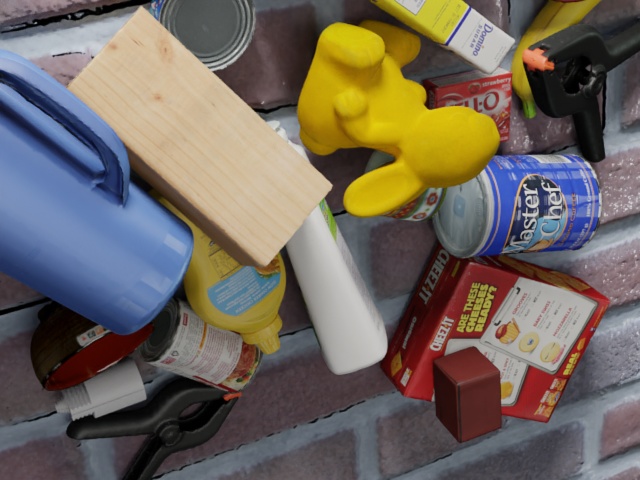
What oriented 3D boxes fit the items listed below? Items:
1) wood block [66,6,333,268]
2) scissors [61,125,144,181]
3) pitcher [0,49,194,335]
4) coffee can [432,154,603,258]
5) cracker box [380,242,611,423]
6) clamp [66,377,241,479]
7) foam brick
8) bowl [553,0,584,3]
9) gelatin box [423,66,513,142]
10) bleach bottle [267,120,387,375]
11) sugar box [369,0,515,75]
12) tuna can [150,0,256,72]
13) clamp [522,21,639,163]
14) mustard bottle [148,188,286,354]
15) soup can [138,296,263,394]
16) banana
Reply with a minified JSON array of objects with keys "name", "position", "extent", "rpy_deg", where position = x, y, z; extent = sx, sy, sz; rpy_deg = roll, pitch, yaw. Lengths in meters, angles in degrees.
[{"name":"wood block","position":[-0.102,-0.078,0.865],"extent":[0.206,0.091,0.090],"rpy_deg":[42,79,-13]},{"name":"scissors","position":[-0.222,-0.084,0.900],"extent":[0.201,0.016,0.096],"rpy_deg":[24,102,-34]},{"name":"pitcher","position":[-0.214,-0.034,0.824],"extent":[0.242,0.149,0.145],"rpy_deg":[36,82,-24]},{"name":"coffee can","position":[0.199,-0.036,1.084],"extent":[0.140,0.103,0.103],"rpy_deg":[-3,115,-26]},{"name":"cracker box","position":[0.193,0.103,1.171],"extent":[0.213,0.072,0.164],"rpy_deg":[15,107,-31]},{"name":"clamp","position":[-0.162,0.181,1.051],"extent":[0.171,0.039,0.120],"rpy_deg":[-38,132,-9]},{"name":"foam brick","position":[0.152,0.159,1.104],"extent":[0.051,0.053,0.078],"rpy_deg":[-17,122,-17]},{"name":"bowl","position":[0.231,-0.307,0.993],"extent":[0.161,0.055,0.162],"rpy_deg":[-12,119,-22]},{"name":"gelatin box","position":[0.146,-0.128,1.055],"extent":[0.089,0.030,0.073],"rpy_deg":[-14,120,-21]},{"name":"bleach bottle","position":[-0.007,0.001,1.014],"extent":[0.068,0.102,0.251],"rpy_deg":[-20,115,4]},{"name":"sugar box","position":[0.083,-0.212,0.942],"extent":[0.176,0.093,0.048],"rpy_deg":[29,100,-34]},{"name":"tuna can","position":[-0.099,-0.187,0.899],"extent":[0.086,0.034,0.086],"rpy_deg":[-12,119,-22]},{"name":"clamp","position":[0.264,-0.154,1.072],"extent":[0.209,0.036,0.165],"rpy_deg":[-5,119,-46]},{"name":"mustard bottle","position":[-0.083,0.024,0.974],"extent":[0.096,0.058,0.191],"rpy_deg":[-38,115,-28]},{"name":"soup can","position":[-0.114,0.100,1.016],"extent":[0.102,0.069,0.068],"rpy_deg":[26,101,-33]},{"name":"banana","position":[0.245,-0.218,1.060],"extent":[0.198,0.037,0.069],"rpy_deg":[-55,148,9]}]
